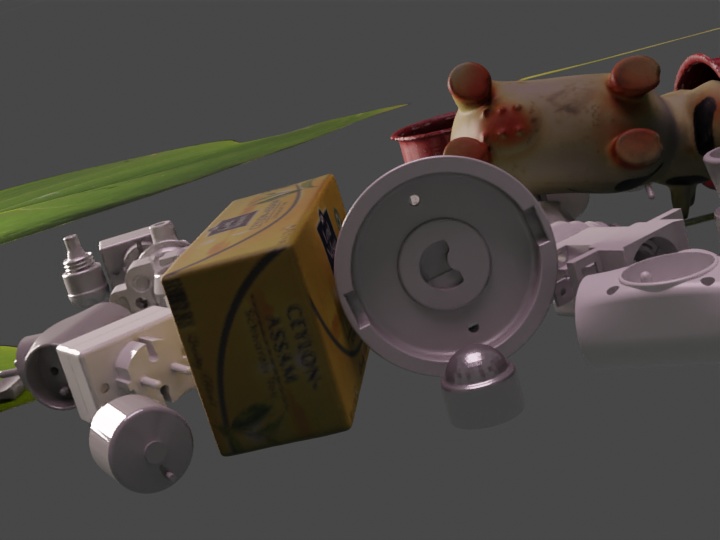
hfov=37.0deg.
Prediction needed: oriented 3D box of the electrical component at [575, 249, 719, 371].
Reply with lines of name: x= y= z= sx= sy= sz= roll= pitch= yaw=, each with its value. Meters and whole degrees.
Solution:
electrical component: x=0.145 y=0.014 z=0.478 sx=0.077 sy=0.044 sz=0.079 roll=-7 pitch=15 yaw=32

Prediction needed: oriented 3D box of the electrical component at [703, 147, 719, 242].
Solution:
electrical component: x=0.217 y=-0.041 z=0.592 sx=0.045 sy=0.055 sz=0.045 roll=-15 pitch=14 yaw=4

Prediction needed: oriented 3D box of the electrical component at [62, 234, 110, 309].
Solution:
electrical component: x=-0.238 y=0.000 z=0.919 sx=0.035 sy=0.061 sz=0.035 roll=-15 pitch=14 yaw=4

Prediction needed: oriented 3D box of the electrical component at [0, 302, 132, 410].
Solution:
electrical component: x=-0.188 y=0.056 z=0.677 sx=0.079 sy=0.044 sz=0.077 roll=-12 pitch=14 yaw=16

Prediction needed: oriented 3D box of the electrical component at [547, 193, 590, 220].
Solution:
electrical component: x=0.146 y=-0.061 z=0.781 sx=0.040 sy=0.040 sz=0.078 roll=-12 pitch=14 yaw=14

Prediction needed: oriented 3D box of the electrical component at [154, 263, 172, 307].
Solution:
electrical component: x=-0.105 y=0.022 z=0.698 sx=0.048 sy=0.055 sz=0.066 roll=-21 pitch=15 yaw=-22

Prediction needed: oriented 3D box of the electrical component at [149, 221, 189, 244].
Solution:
electrical component: x=-0.149 y=-0.007 z=0.848 sx=0.048 sy=0.062 sz=0.048 roll=-14 pitch=14 yaw=4

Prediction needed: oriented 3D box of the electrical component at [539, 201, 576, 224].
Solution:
electrical component: x=0.098 y=-0.014 z=0.643 sx=0.062 sy=0.043 sz=0.043 roll=-22 pitch=15 yaw=-23

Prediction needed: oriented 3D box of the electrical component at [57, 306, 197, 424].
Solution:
electrical component: x=-0.120 y=0.055 z=0.600 sx=0.066 sy=0.047 sz=0.077 roll=-24 pitch=16 yaw=-32

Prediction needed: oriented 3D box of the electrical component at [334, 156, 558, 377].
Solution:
electrical component: x=0.042 y=-0.005 z=0.546 sx=0.108 sy=0.108 sz=0.060 roll=-15 pitch=8 yaw=2

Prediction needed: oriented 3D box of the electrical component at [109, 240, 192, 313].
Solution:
electrical component: x=-0.136 y=0.011 z=0.777 sx=0.078 sy=0.058 sz=0.057 roll=-15 pitch=17 yaw=1

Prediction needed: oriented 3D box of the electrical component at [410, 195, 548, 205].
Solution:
electrical component: x=0.075 y=-0.041 z=0.736 sx=0.096 sy=0.061 sz=0.061 roll=-17 pitch=13 yaw=-8

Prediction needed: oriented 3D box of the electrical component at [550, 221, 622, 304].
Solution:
electrical component: x=0.118 y=-0.008 z=0.605 sx=0.078 sy=0.040 sz=0.040 roll=-23 pitch=15 yaw=-30

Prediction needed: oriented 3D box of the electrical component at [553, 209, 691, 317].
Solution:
electrical component: x=0.131 y=0.001 z=0.550 sx=0.081 sy=0.042 sz=0.064 roll=-23 pitch=14 yaw=-30

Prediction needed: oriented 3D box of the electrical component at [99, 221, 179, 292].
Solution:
electrical component: x=-0.182 y=-0.006 z=0.912 sx=0.066 sy=0.047 sz=0.077 roll=-18 pitch=14 yaw=-10

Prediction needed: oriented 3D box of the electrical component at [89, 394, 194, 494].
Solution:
electrical component: x=-0.109 y=0.079 z=0.509 sx=0.040 sy=0.040 sz=0.078 roll=-23 pitch=15 yaw=-27

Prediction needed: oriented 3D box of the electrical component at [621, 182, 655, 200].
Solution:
electrical component: x=0.193 y=-0.082 z=0.772 sx=0.066 sy=0.076 sz=0.047 roll=19 pitch=-45 yaw=-30
